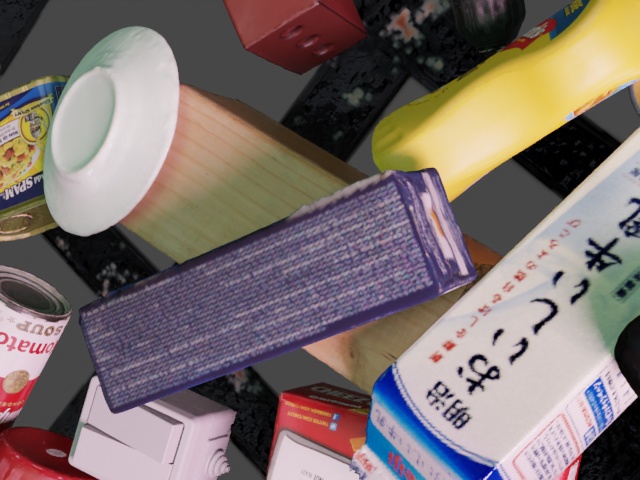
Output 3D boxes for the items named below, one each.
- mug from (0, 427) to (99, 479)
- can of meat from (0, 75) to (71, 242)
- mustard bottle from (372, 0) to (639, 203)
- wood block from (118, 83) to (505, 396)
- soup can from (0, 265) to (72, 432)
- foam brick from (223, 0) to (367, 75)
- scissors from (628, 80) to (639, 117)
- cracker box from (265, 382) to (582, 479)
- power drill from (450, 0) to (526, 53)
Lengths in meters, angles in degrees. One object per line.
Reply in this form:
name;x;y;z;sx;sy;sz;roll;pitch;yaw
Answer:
mug;-0.174;0.179;0.688;0.117;0.093;0.081;25;94;7
can of meat;-0.192;-0.054;0.716;0.102;0.057;0.084;-18;79;22
mustard bottle;0.120;-0.086;0.551;0.192;0.096;0.058;-32;94;22
wood block;-0.004;0.000;0.611;0.206;0.090;0.090;32;101;22
soup can;-0.219;0.076;0.718;0.069;0.068;0.102;34;102;21
foam brick;-0.016;-0.138;0.627;0.053;0.078;0.051;-26;77;21
scissors;0.221;-0.030;0.550;0.096;0.016;0.202;-14;83;25
cracker box;0.044;0.202;0.594;0.164;0.072;0.214;11;94;24
power drill;0.143;-0.202;0.555;0.188;0.057;0.184;-8;107;18
